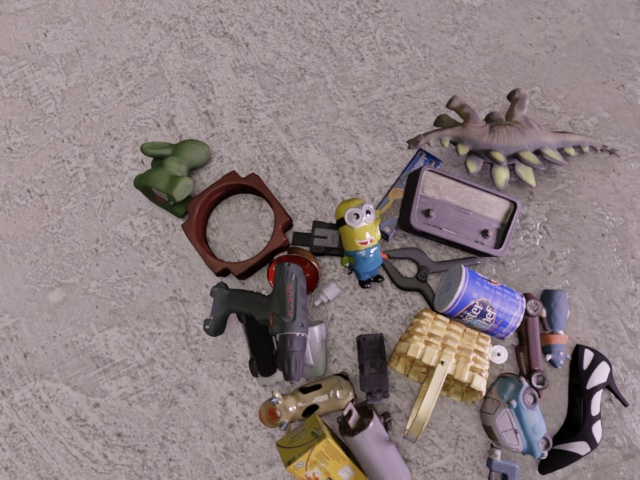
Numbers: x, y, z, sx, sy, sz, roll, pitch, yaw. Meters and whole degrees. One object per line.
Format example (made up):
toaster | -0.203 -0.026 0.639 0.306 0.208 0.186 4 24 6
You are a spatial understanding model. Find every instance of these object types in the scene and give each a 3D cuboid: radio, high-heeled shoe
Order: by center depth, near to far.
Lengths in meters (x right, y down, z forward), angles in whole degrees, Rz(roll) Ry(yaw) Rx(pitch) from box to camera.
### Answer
high-heeled shoe | 0.477 0.321 1.034 0.249 0.086 0.145 -38 75 -8
radio | 0.280 -0.053 1.093 0.230 0.073 0.131 18 84 -9

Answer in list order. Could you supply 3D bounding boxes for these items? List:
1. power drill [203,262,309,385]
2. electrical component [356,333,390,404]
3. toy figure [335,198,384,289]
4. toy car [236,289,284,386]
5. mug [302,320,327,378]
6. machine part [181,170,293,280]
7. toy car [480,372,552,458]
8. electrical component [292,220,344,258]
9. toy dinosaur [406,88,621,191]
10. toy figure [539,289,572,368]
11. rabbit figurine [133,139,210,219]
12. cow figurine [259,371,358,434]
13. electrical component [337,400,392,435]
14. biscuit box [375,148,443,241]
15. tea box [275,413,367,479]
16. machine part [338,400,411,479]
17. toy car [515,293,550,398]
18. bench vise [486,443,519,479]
power drill | -0.121 0.156 1.044 0.207 0.086 0.232 -3 70 25
electrical component | 0.104 0.252 1.060 0.058 0.115 0.134 -5 77 6
toy figure | 0.079 0.005 1.096 0.089 0.082 0.180 1 109 44
toy car | -0.122 0.202 1.120 0.074 0.056 0.201 -18 76 8
mug | -0.019 0.224 1.085 0.081 0.109 0.107 -12 92 -4
machine part | -0.174 -0.030 1.155 0.201 0.087 0.201 -37 80 -3
toy car | 0.359 0.340 1.020 0.103 0.109 0.161 -17 86 -12
electrical component | -0.002 -0.003 1.154 0.119 0.047 0.075 9 79 5
toy dinosaur | 0.403 -0.205 1.112 0.471 0.105 0.198 -8 65 -13
toy figure | 0.469 0.176 1.074 0.064 0.057 0.154 3 84 12
rabbit figurine | -0.320 -0.155 1.195 0.159 0.121 0.170 23 63 16
cow figurine | -0.025 0.319 1.052 0.195 0.127 0.085 -17 75 -1
electrical component | 0.094 0.367 1.076 0.102 0.045 0.078 -31 50 -4
biscuit box | 0.181 -0.097 1.150 0.063 0.059 0.202 35 83 10
tea box | 0.004 0.416 1.011 0.098 0.068 0.169 -35 122 -4
machine part | 0.104 0.399 1.013 0.079 0.079 0.243 -30 107 -1
toy car | 0.410 0.205 1.057 0.053 0.089 0.202 0 80 2
bench vise | 0.331 0.509 0.990 0.224 0.129 0.240 9 84 4
